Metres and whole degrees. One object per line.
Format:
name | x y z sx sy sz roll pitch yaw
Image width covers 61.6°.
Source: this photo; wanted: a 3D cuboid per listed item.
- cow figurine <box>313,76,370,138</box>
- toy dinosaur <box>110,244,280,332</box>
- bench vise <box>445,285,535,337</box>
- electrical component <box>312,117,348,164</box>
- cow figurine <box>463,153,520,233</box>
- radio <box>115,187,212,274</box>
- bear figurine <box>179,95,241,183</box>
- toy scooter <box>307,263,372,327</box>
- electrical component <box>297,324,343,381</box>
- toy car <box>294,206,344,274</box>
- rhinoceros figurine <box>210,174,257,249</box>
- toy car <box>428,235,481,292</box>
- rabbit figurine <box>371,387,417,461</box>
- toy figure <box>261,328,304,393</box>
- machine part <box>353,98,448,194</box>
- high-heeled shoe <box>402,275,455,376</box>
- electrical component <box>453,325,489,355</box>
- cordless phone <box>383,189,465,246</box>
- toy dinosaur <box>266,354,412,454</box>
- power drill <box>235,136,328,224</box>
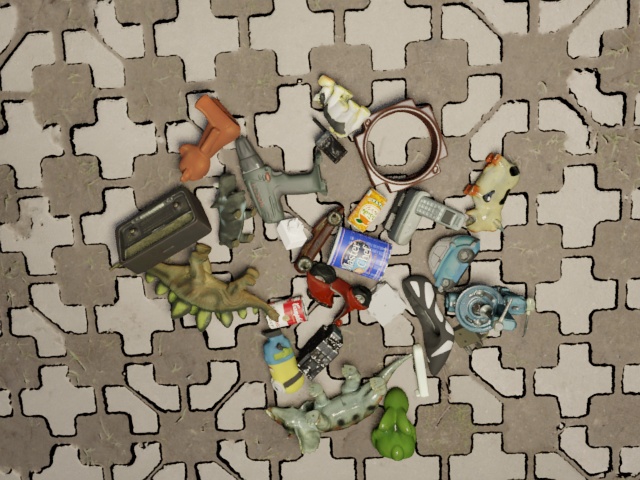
cow figurine | 0.037 -0.321 1.294 0.098 0.068 0.167 -52 54 23
toy dinosaur | -0.318 0.117 1.377 0.472 0.105 0.198 24 103 9
bench vise | 0.424 0.173 1.295 0.224 0.240 0.128 13 100 1
electrical component | 0.013 -0.244 1.324 0.119 0.075 0.048 43 97 -9
cow figurine | 0.426 -0.104 1.333 0.127 0.085 0.195 32 94 -2
radio | -0.394 -0.025 1.340 0.230 0.073 0.131 -29 56 5
bear figurine | -0.291 -0.239 1.315 0.196 0.120 0.132 -41 92 12
toy scooter | 0.035 0.150 1.381 0.184 0.075 0.135 29 119 13
electrical component | 0.003 0.280 1.387 0.058 0.115 0.134 42 98 -9
toy car | -0.003 -0.004 1.355 0.053 0.089 0.202 33 98 1
rhinoceros figurine | -0.222 -0.072 1.350 0.112 0.073 0.190 19 118 35
toy car | 0.329 0.046 1.356 0.103 0.109 0.161 37 111 19
rabbit figurine | 0.191 0.476 1.409 0.121 0.159 0.170 0 84 11
toy figure | -0.098 0.318 1.414 0.089 0.082 0.180 -12 96 6
machine part | 0.197 -0.229 1.316 0.201 0.087 0.200 -22 98 6
high-heeled shoe | 0.263 0.217 1.375 0.145 0.086 0.248 11 81 -20
electrical component | 0.392 0.243 1.409 0.102 0.045 0.078 49 126 -3
cordless phone | 0.266 -0.040 1.353 0.184 0.089 0.146 21 99 -18
toy dinosaur | 0.067 0.433 1.410 0.405 0.131 0.192 -18 139 -7
power drill | -0.090 -0.164 1.337 0.207 0.086 0.231 -13 100 0
